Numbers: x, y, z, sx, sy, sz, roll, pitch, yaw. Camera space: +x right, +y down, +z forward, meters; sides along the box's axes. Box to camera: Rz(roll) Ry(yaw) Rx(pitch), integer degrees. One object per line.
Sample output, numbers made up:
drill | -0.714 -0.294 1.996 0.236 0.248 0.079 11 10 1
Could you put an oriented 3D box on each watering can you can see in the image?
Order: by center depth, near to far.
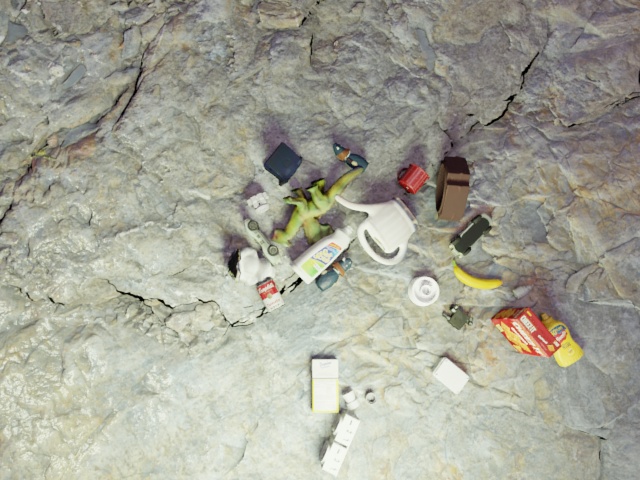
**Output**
watering can | 0.220 -0.076 1.858 0.226 0.104 0.344 -39 105 -10

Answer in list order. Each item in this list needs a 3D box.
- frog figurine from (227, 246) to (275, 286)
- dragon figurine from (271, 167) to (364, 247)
frog figurine | -0.242 0.093 1.833 0.159 0.121 0.139 6 68 -39
dragon figurine | 0.006 -0.095 1.889 0.411 0.123 0.241 -21 99 -6
